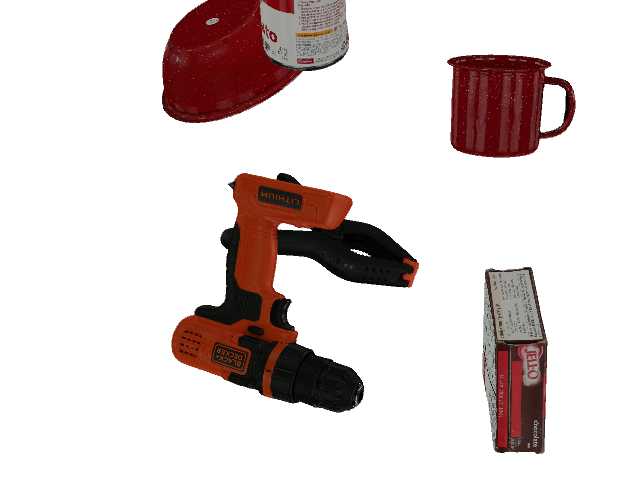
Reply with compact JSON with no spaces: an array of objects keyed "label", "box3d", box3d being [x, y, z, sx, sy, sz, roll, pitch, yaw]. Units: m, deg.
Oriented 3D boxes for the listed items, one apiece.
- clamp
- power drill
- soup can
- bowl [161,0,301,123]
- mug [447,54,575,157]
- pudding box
[{"label":"clamp","box3d":[0.004,0.003,1.174,0.210,0.036,0.164,27,36,16]},{"label":"power drill","box3d":[-0.031,0.044,0.933,0.185,0.187,0.057,15,0,21]},{"label":"soup can","box3d":[-0.012,-0.185,0.782,0.068,0.102,0.068,-1,45,1]},{"label":"bowl","box3d":[-0.084,-0.178,0.966,0.162,0.162,0.055,0,-44,34]},{"label":"mug","box3d":[0.173,-0.123,0.976,0.117,0.081,0.093,4,18,13]},{"label":"pudding box","box3d":[0.137,0.082,0.757,0.039,0.090,0.113,-1,25,4]}]
